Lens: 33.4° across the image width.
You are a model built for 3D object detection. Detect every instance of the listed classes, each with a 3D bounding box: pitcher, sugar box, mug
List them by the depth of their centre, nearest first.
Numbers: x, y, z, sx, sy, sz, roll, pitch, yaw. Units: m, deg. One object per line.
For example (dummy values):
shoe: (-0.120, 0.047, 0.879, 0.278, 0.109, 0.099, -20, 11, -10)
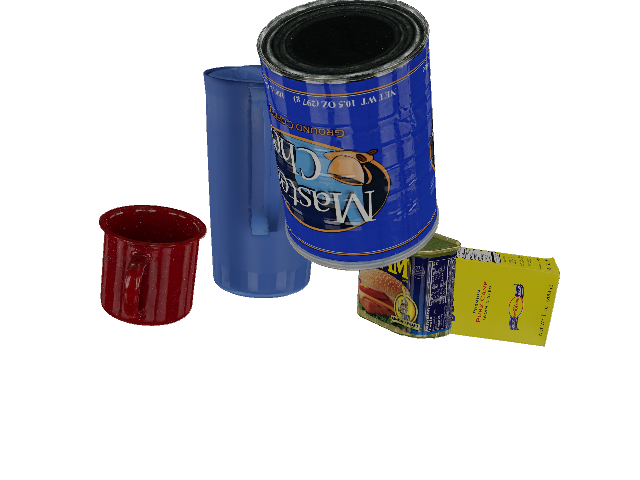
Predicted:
mug: (-0.151, 0.027, 0.929, 0.093, 0.081, 0.117, 8, 21, -1)
pitcher: (-0.061, -0.063, 1.144, 0.145, 0.243, 0.148, 16, 21, 40)
sugar box: (0.164, 0.057, 1.165, 0.176, 0.093, 0.048, 6, 22, 0)

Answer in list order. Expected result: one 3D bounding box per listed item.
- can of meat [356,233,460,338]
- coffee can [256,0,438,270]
can of meat: (0.077, 0.035, 0.967, 0.057, 0.084, 0.102, -9, 19, -34)
coffee can: (0.020, -0.067, 0.668, 0.103, 0.140, 0.103, -5, 38, 4)
